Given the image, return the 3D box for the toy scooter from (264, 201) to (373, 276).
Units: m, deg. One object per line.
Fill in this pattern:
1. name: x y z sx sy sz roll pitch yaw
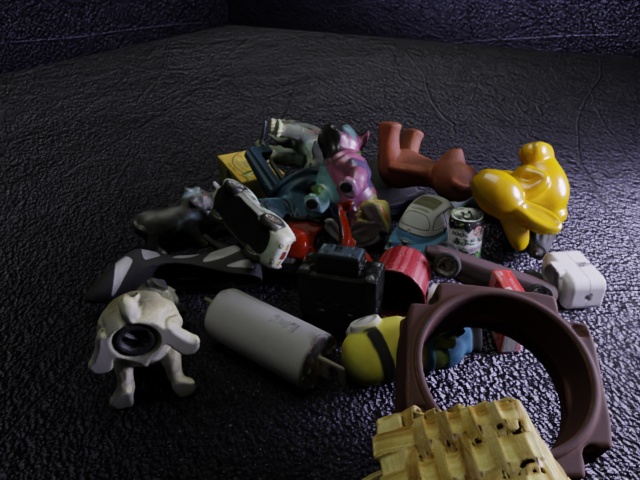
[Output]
1. toy scooter: -0.002 -0.003 0.867 0.184 0.135 0.075 7 -6 9

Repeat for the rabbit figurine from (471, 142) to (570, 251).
1. rabbit figurine: 0.312 -0.066 0.864 0.173 0.122 0.162 -1 68 -37

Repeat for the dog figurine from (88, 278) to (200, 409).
1. dog figurine: -0.225 0.089 0.687 0.121 0.172 0.191 0 35 -19

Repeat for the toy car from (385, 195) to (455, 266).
1. toy car: 0.184 -0.026 0.931 0.109 0.102 0.161 24 37 38

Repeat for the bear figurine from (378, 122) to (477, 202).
1. bear figurine: 0.202 -0.140 0.968 0.196 0.131 0.120 12 7 43

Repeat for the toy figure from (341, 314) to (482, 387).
1. toy figure: 0.116 0.133 0.678 0.180 0.082 0.089 -1 41 -9

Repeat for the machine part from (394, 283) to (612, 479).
1. machine part: 0.184 0.150 0.567 0.201 0.087 0.201 7 55 3

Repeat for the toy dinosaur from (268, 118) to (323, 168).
1. toy dinosaur: -0.028 -0.219 1.270 0.192 0.131 0.405 13 20 -12

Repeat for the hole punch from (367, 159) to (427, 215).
1. hole punch: 0.126 -0.094 1.085 0.142 0.092 0.116 -11 61 -21

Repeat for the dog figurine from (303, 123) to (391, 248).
1. dog figurine: 0.059 -0.112 0.985 0.108 0.191 0.219 -27 30 30

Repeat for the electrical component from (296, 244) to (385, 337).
1. electrical component: 0.029 0.069 0.739 0.115 0.134 0.058 5 30 15

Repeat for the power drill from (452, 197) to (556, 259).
1. power drill: 0.336 -0.054 0.996 0.208 0.085 0.232 11 34 29

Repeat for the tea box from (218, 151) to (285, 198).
1. tea box: -0.151 -0.135 1.166 0.098 0.068 0.170 -16 32 -23

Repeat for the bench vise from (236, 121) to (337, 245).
1. bench vise: -0.079 -0.094 1.002 0.223 0.128 0.241 -16 63 -37

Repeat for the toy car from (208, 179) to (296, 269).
1. toy car: -0.113 -0.029 0.851 0.056 0.073 0.202 13 22 -46

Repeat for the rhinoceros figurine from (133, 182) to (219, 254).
1. rhinoceros figurine: -0.240 -0.044 0.971 0.190 0.111 0.073 -21 32 -17

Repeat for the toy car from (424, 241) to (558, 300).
1. toy car: 0.252 0.054 0.804 0.202 0.053 0.089 18 18 6

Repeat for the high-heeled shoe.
1. high-heeled shoe: -0.214 0.068 0.822 0.249 0.086 0.145 -31 54 -30

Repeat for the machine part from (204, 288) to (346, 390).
1. machine part: -0.067 0.125 0.701 0.244 0.079 0.079 20 36 34
